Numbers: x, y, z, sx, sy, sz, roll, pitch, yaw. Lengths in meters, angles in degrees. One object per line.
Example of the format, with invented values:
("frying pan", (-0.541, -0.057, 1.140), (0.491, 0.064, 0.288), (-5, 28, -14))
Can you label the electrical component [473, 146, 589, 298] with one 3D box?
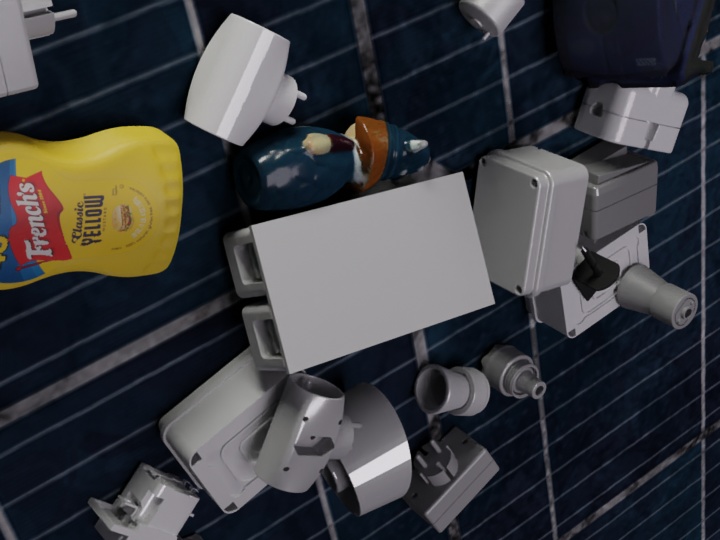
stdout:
("electrical component", (0.139, -0.042, 0.911), (0.057, 0.078, 0.113), (-14, 119, -36))

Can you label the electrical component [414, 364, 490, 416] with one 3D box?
("electrical component", (0.083, 0.108, 0.964), (0.055, 0.045, 0.045), (9, 106, -41))

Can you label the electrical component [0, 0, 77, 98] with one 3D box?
("electrical component", (-0.199, -0.149, 0.615), (0.076, 0.047, 0.083), (-21, 123, -29))

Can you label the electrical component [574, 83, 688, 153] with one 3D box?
("electrical component", (0.244, -0.143, 0.957), (0.095, 0.054, 0.059), (3, 110, -39))

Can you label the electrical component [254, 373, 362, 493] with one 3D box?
("electrical component", (-0.032, 0.122, 0.803), (0.079, 0.043, 0.077), (12, 104, -41))

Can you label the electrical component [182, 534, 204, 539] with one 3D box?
("electrical component", (-0.143, 0.252, 0.848), (0.096, 0.062, 0.061), (-15, 120, -32))

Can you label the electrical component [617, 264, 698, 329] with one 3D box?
("electrical component", (0.272, 0.026, 0.976), (0.044, 0.065, 0.044), (-17, 121, -31))

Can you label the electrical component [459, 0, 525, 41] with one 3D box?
("electrical component", (0.110, -0.216, 0.827), (0.078, 0.040, 0.040), (-52, 132, -5))

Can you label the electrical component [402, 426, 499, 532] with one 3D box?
("electrical component", (0.074, 0.183, 0.992), (0.083, 0.047, 0.075), (-45, 131, -11))

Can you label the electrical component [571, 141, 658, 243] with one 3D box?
("electrical component", (0.223, -0.076, 0.969), (0.096, 0.062, 0.061), (-23, 124, -27))

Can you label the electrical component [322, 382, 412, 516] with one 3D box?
("electrical component", (-0.001, 0.149, 0.884), (0.064, 0.099, 0.099), (-27, 126, -18))

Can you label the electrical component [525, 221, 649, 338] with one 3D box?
("electrical component", (0.208, -0.001, 0.998), (0.113, 0.057, 0.078), (-31, 128, -22))

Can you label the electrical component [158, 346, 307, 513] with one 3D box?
("electrical component", (-0.088, 0.118, 0.828), (0.113, 0.057, 0.078), (-39, 130, -16))

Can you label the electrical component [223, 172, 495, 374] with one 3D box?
("electrical component", (0.000, 0.000, 0.808), (0.186, 0.060, 0.105), (-16, 95, -31))

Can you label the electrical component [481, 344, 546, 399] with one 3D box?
("electrical component", (0.145, 0.098, 0.995), (0.043, 0.062, 0.043), (-17, 121, -31))

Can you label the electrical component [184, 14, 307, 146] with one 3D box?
("electrical component", (-0.070, -0.122, 0.731), (0.079, 0.043, 0.077), (20, 99, -42))

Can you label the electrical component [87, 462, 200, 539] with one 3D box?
("electrical component", (-0.159, 0.184, 0.816), (0.081, 0.042, 0.063), (34, 85, -43))
